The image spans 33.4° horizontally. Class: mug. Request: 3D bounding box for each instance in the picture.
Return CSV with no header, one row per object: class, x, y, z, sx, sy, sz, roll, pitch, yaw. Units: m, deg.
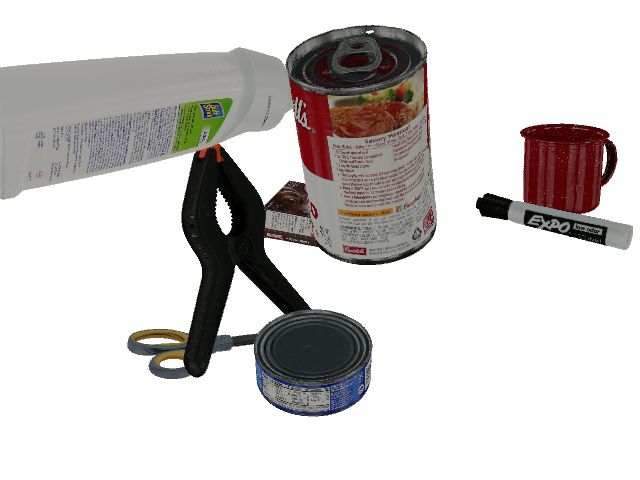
mug,0.271,-0.078,1.153,0.117,0.081,0.093,-11,20,-26

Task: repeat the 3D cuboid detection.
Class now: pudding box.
pudding box,-0.009,-0.030,1.210,0.090,0.039,0.113,10,24,12

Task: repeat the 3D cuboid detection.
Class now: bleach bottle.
bleach bottle,-0.125,-0.097,0.812,0.250,0.068,0.103,-10,-28,-23

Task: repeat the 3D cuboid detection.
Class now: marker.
marker,0.175,-0.016,0.812,0.121,0.020,0.020,15,7,28

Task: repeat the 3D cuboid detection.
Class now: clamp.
clamp,-0.076,0.012,1.014,0.036,0.210,0.164,-8,0,43

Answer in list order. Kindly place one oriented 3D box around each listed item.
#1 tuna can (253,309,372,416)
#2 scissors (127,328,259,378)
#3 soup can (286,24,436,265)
tuna can,-0.005,0.089,0.778,0.086,0.034,0.086,-1,33,1
scissors,-0.112,0.124,1.189,0.201,0.016,0.096,3,26,-16
soup can,0.023,-0.047,0.536,0.068,0.102,0.068,-6,35,4
